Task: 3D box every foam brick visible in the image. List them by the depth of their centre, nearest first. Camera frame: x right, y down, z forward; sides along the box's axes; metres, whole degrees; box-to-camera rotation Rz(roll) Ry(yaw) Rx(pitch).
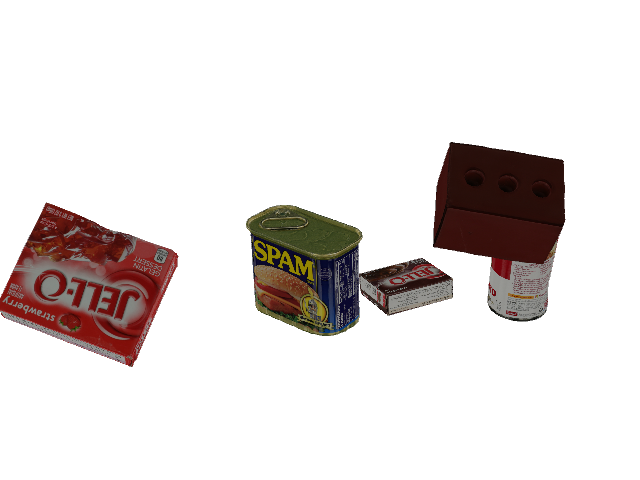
[{"bbox_3d":[0.116,-0.024,0.699,0.078,0.053,0.051,9,-33,-1],"label":"foam brick"}]

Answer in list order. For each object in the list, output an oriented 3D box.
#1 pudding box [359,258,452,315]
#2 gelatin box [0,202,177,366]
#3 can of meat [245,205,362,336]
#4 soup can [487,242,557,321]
[{"bbox_3d":[0.126,0.067,1.579,0.113,0.039,0.090,-16,24,-20],"label":"pudding box"},{"bbox_3d":[-0.142,0.027,0.657,0.089,0.073,0.030,21,-18,0],"label":"gelatin box"},{"bbox_3d":[-0.014,0.026,0.917,0.102,0.084,0.057,21,35,36],"label":"can of meat"},{"bbox_3d":[0.219,0.028,1.155,0.068,0.102,0.068,1,30,-1],"label":"soup can"}]
